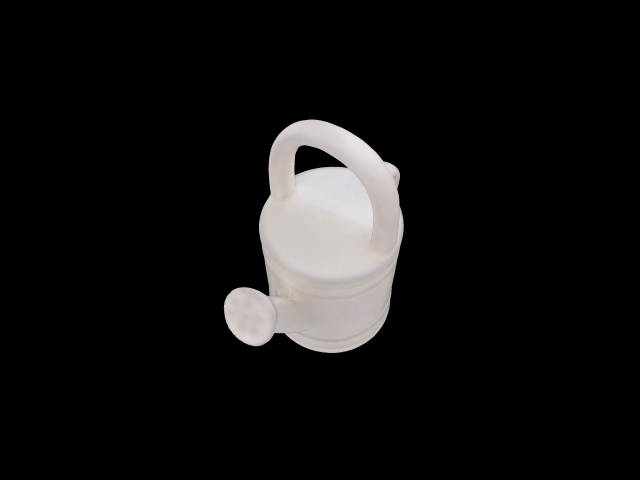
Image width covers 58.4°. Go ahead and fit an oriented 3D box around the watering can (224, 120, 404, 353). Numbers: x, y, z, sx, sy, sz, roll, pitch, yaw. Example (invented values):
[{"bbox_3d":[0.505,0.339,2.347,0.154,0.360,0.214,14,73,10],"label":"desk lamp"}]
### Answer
[{"bbox_3d":[0.006,0.002,0.399,0.100,0.194,0.173,11,57,8],"label":"watering can"}]
